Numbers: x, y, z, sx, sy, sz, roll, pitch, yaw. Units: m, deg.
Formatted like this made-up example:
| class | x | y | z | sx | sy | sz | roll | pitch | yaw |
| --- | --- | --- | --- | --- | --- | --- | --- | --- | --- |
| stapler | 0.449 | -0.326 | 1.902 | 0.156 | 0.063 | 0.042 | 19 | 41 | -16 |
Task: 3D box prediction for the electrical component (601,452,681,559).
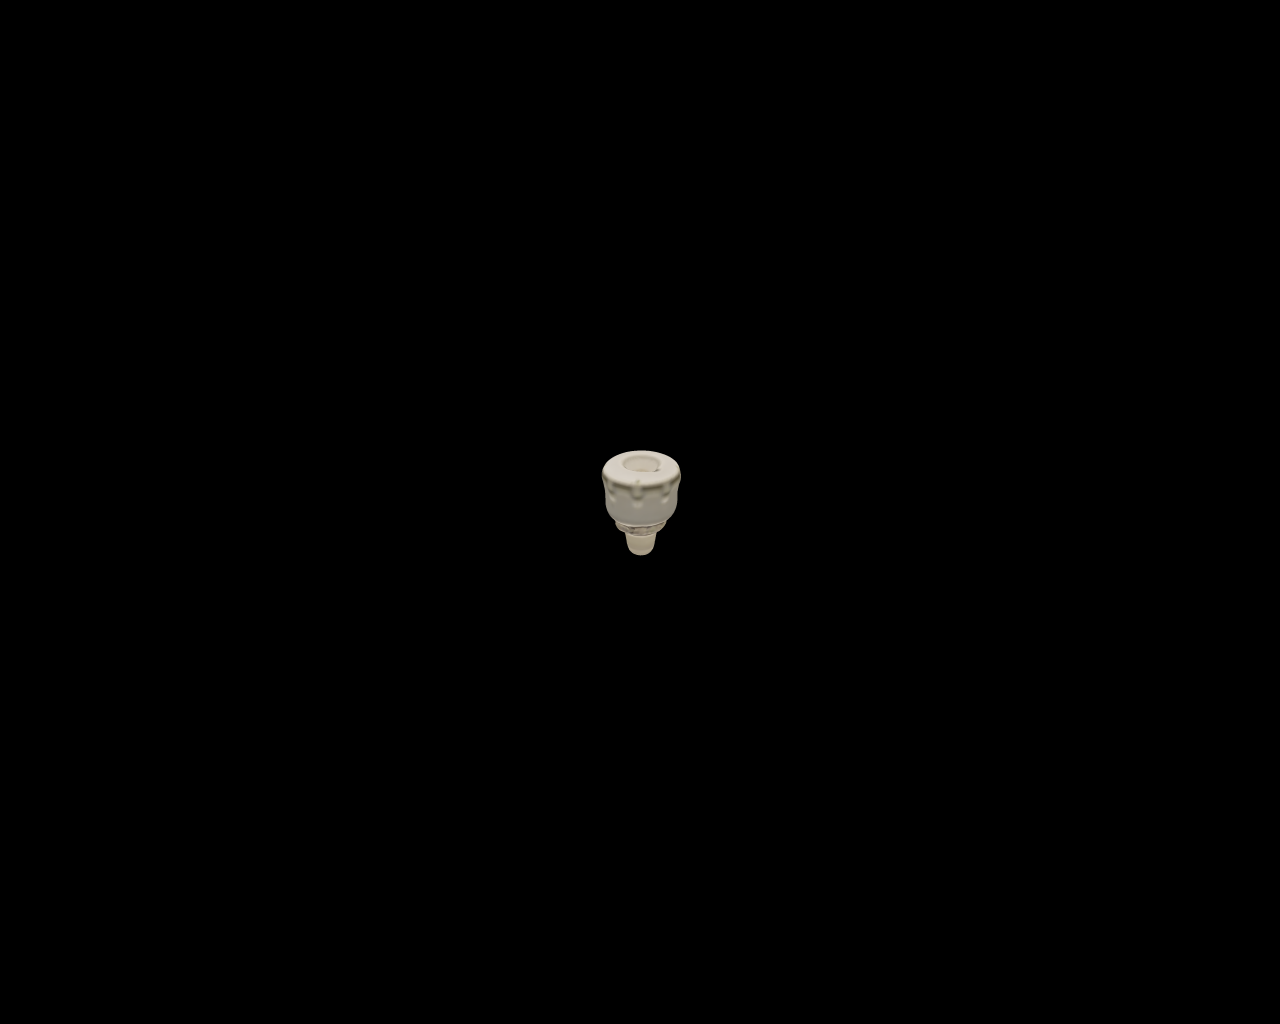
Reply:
| class | x | y | z | sx | sy | sz | roll | pitch | yaw |
| --- | --- | --- | --- | --- | --- | --- | --- | --- | --- |
| electrical component | 0.001 | -0.003 | 0.650 | 0.048 | 0.062 | 0.048 | 0 | 27 | 0 |
